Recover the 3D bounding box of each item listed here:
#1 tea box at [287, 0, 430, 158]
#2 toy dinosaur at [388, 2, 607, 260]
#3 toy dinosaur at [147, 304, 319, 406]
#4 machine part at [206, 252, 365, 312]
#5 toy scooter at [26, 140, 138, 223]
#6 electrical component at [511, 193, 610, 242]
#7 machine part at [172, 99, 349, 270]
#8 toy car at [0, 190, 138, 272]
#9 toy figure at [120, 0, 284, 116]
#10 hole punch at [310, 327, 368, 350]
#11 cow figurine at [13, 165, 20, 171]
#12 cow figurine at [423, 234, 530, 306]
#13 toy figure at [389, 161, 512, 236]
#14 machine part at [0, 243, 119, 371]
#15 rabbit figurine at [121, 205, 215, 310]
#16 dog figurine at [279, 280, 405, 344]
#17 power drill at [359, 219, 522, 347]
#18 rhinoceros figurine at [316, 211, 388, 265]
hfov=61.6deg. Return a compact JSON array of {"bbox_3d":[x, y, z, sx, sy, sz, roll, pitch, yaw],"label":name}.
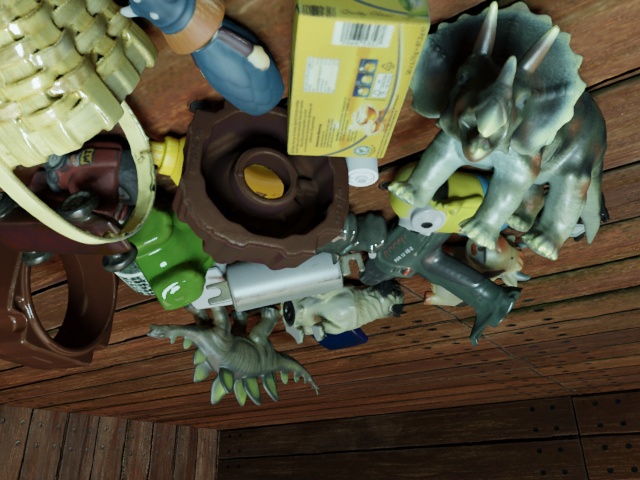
[{"bbox_3d":[0.023,-0.143,0.454,0.098,0.068,0.169,3,155,-7],"label":"tea box"},{"bbox_3d":[0.205,-0.090,0.509,0.404,0.131,0.192,2,121,-44],"label":"toy dinosaur"},{"bbox_3d":[-0.148,0.235,1.099,0.105,0.198,0.471,-15,155,37],"label":"toy dinosaur"},{"bbox_3d":[-0.053,0.054,0.820,0.243,0.079,0.079,-13,155,-4],"label":"machine part"},{"bbox_3d":[-0.273,-0.061,0.616,0.135,0.075,0.184,10,158,-19],"label":"toy scooter"},{"bbox_3d":[0.311,-0.033,0.720,0.119,0.048,0.074,3,154,-8],"label":"electrical component"},{"bbox_3d":[-0.055,-0.055,0.525,0.179,0.179,0.056,9,156,-20],"label":"machine part"},{"bbox_3d":[-0.276,-0.013,0.570,0.202,0.053,0.089,0,132,29],"label":"toy car"},{"bbox_3d":[-0.090,-0.159,0.428,0.064,0.058,0.154,-30,141,19],"label":"toy figure"},{"bbox_3d":[0.030,0.163,1.086,0.142,0.092,0.115,-19,146,40],"label":"hole punch"},{"bbox_3d":[-0.350,-0.094,0.553,0.098,0.068,0.167,15,152,-42],"label":"cow figurine"},{"bbox_3d":[0.246,0.049,0.853,0.127,0.085,0.194,7,152,-2],"label":"cow figurine"},{"bbox_3d":[0.169,-0.047,0.653,0.180,0.089,0.082,-1,142,-20],"label":"toy figure"},{"bbox_3d":[-0.361,0.063,0.722,0.087,0.201,0.200,-8,153,12],"label":"machine part"},{"bbox_3d":[-0.149,0.002,0.687,0.170,0.121,0.159,-30,-179,-17],"label":"rabbit figurine"},{"bbox_3d":[0.040,0.119,0.989,0.190,0.121,0.172,-2,-173,-34],"label":"dog figurine"},{"bbox_3d":[0.169,0.055,0.777,0.086,0.207,0.232,-37,163,-33],"label":"power drill"},{"bbox_3d":[-0.002,-0.002,0.746,0.190,0.073,0.112,-7,153,14],"label":"rhinoceros figurine"}]
